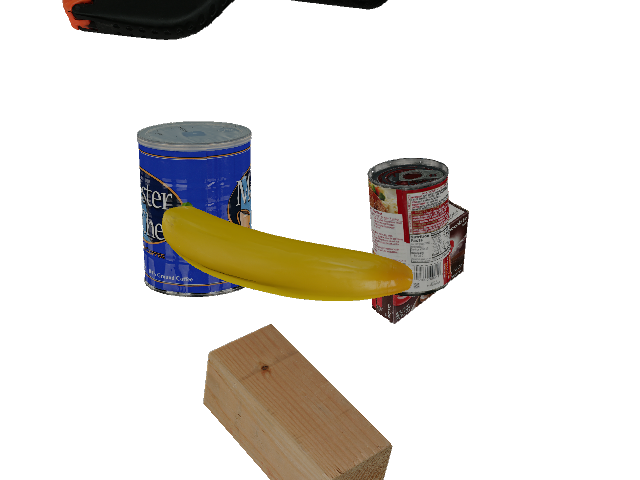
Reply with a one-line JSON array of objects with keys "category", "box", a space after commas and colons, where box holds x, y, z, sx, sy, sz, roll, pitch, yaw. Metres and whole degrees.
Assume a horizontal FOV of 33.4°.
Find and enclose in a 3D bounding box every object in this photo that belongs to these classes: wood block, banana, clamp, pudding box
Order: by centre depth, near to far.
[{"category": "banana", "box": [-0.038, 0.006, 0.703, 0.198, 0.037, 0.069, 19, 36, 31]}, {"category": "clamp", "box": [-0.067, -0.184, 0.712, 0.210, 0.164, 0.036, -31, -17, -9]}, {"category": "pudding box", "box": [0.103, 0.020, 1.108, 0.039, 0.090, 0.113, 35, 55, 30]}, {"category": "wood block", "box": [-0.029, 0.197, 1.151, 0.090, 0.090, 0.206, -23, 50, -33]}]

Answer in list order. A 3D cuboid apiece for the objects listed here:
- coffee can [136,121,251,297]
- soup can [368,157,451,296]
[{"category": "coffee can", "box": [-0.113, -0.031, 0.978, 0.103, 0.140, 0.103, 0, 17, 0]}, {"category": "soup can", "box": [0.078, -0.012, 0.912, 0.068, 0.102, 0.068, -4, 23, 2]}]
